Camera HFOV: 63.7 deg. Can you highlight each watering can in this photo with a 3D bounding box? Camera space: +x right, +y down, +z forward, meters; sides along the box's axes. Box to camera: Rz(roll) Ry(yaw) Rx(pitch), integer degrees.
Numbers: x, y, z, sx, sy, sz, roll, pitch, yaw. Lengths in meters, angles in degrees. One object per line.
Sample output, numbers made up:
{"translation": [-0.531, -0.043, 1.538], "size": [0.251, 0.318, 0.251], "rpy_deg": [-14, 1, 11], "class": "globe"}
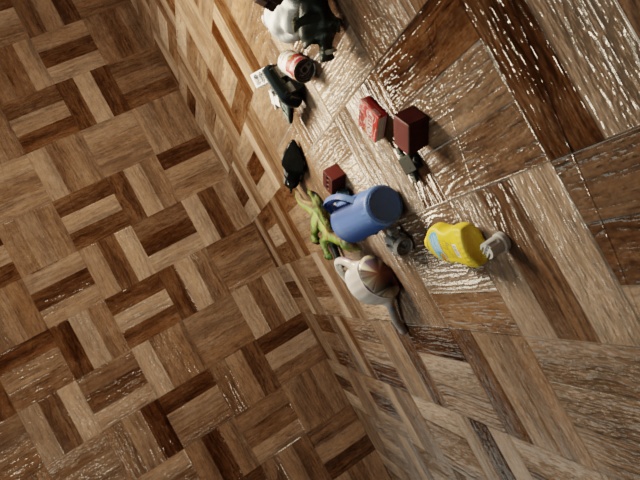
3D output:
{"translation": [0.190, 0.170, 1.666], "size": [0.105, 0.348, 0.221], "rpy_deg": [-47, -1, -23], "class": "watering can"}

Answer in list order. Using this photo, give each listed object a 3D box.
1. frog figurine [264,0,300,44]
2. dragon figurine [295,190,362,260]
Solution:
{"translation": [-0.076, -0.555, 1.232], "size": [0.123, 0.138, 0.158], "rpy_deg": [-11, -9, -2], "class": "frog figurine"}
{"translation": [0.005, -0.088, 1.739], "size": [0.123, 0.416, 0.237], "rpy_deg": [-32, -29, -15], "class": "dragon figurine"}
